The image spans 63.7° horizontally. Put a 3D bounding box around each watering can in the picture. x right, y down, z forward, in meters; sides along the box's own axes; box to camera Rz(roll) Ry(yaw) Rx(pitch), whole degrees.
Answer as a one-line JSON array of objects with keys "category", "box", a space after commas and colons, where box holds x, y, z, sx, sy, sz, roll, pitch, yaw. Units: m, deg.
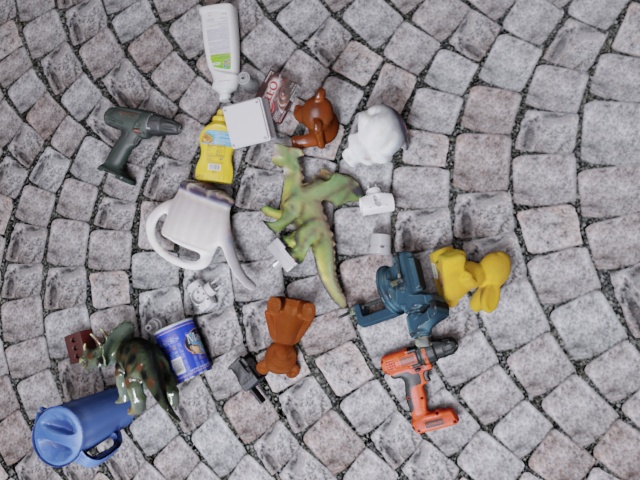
[{"category": "watering can", "box": [-0.281, -0.023, 1.303, 0.349, 0.103, 0.224, 21, 90, 15]}]

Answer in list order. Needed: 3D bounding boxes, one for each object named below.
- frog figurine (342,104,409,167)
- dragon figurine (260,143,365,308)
[{"category": "frog figurine", "box": [0.124, -0.243, 1.225, 0.159, 0.123, 0.136, -24, 101, -1]}, {"category": "dragon figurine", "box": [0.004, -0.063, 1.252, 0.243, 0.122, 0.411, -41, 87, -1]}]
